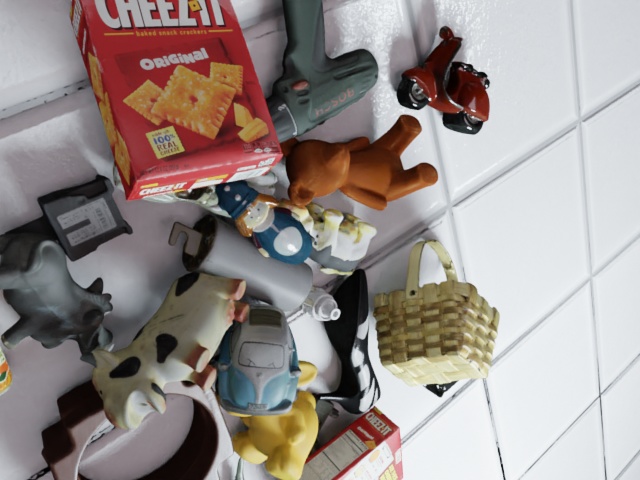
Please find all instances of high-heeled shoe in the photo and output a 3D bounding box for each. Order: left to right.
[{"bbox_3d":[0.074,0.170,0.875,0.145,0.086,0.248,9,102,-40],"label":"high-heeled shoe"}]

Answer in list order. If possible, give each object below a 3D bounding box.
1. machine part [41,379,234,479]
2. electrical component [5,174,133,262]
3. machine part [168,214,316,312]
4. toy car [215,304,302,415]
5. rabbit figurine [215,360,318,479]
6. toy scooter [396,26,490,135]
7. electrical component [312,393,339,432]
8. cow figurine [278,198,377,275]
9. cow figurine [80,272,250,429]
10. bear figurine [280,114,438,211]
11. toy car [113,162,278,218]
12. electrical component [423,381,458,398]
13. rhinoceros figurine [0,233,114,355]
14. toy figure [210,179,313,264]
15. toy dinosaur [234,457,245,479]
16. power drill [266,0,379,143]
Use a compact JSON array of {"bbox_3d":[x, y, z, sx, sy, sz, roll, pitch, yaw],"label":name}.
[{"bbox_3d":[-0.227,0.257,0.685,0.201,0.087,0.201,-26,115,-27],"label":"machine part"},{"bbox_3d":[-0.279,-0.018,0.593,0.119,0.048,0.074,-26,117,-28],"label":"electrical component"},{"bbox_3d":[-0.093,0.034,0.718,0.243,0.079,0.079,29,86,-36],"label":"machine part"},{"bbox_3d":[-0.074,0.138,0.698,0.109,0.162,0.102,9,130,-10],"label":"toy car"},{"bbox_3d":[-0.071,0.235,0.765,0.162,0.122,0.173,-51,124,-18],"label":"rabbit figurine"},{"bbox_3d":[0.209,-0.252,0.849,0.184,0.075,0.135,16,93,-32],"label":"toy scooter"},{"bbox_3d":[-0.009,0.288,0.883,0.094,0.021,0.063,34,83,-37],"label":"electrical component"},{"bbox_3d":[-0.003,-0.003,0.779,0.167,0.068,0.098,14,101,-36],"label":"cow figurine"},{"bbox_3d":[-0.175,0.118,0.606,0.085,0.127,0.195,83,27,-48],"label":"cow figurine"},{"bbox_3d":[0.047,-0.110,0.748,0.196,0.132,0.120,5,64,-40],"label":"bear figurine"},{"bbox_3d":[-0.144,-0.074,0.649,0.201,0.056,0.073,12,127,-36],"label":"toy car"},{"bbox_3d":[0.232,0.209,1.007,0.115,0.058,0.134,-37,122,-23],"label":"electrical component"},{"bbox_3d":[-0.285,0.064,0.577,0.112,0.073,0.190,-17,138,-10],"label":"rhinoceros figurine"},{"bbox_3d":[-0.066,-0.024,0.658,0.154,0.058,0.064,42,59,-43],"label":"toy figure"},{"bbox_3d":[-0.136,0.542,0.818,0.192,0.131,0.404,34,78,-49],"label":"toy dinosaur"},{"bbox_3d":[-0.040,-0.233,0.675,0.232,0.086,0.207,-24,112,-18],"label":"power drill"}]
